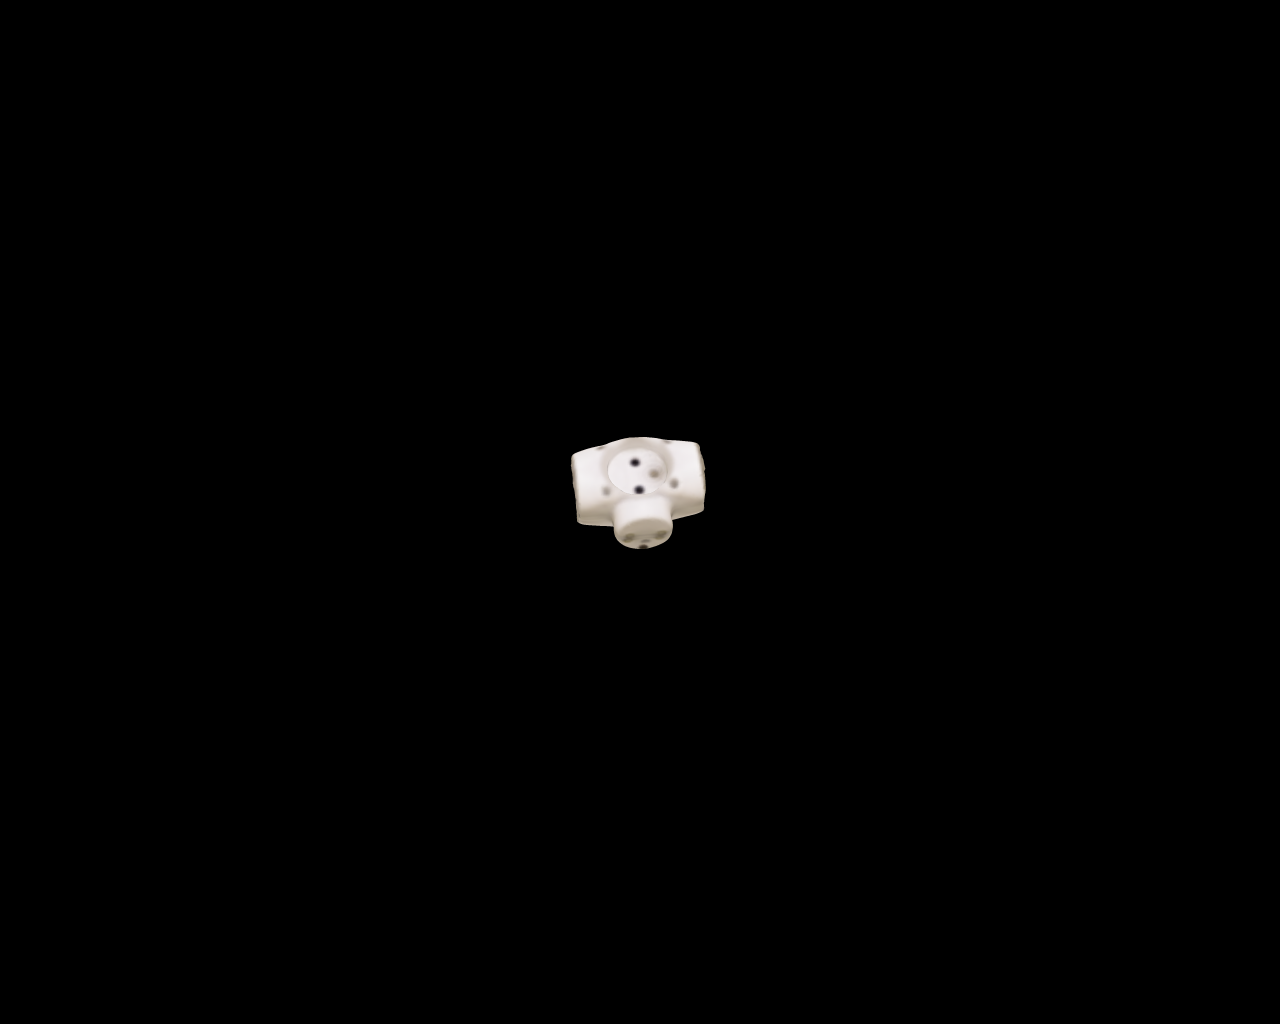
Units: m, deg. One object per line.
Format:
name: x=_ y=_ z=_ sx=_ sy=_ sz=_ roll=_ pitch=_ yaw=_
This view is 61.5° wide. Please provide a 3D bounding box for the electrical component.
electrical component: x=0.001 y=-0.003 z=0.650 sx=0.077 sy=0.079 sz=0.044 roll=-5 pitch=-31 yaw=-3
